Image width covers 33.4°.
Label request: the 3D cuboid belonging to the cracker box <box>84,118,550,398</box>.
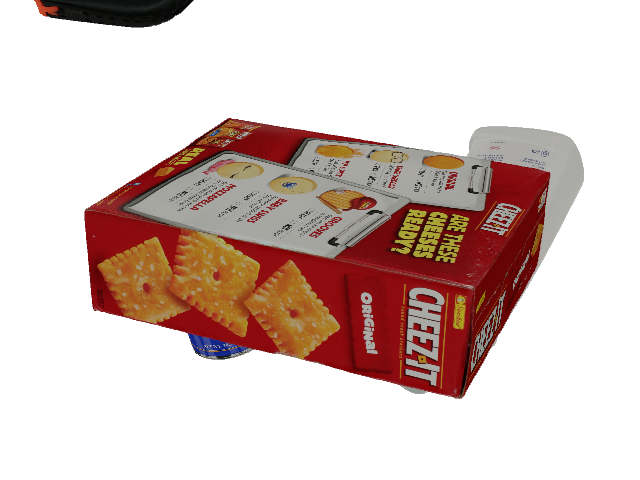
[{"bbox_3d":[0.003,0.001,0.599,0.214,0.072,0.164,12,28,21],"label":"cracker box"}]

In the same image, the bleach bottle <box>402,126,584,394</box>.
[{"bbox_3d":[0.118,0.014,0.837,0.103,0.068,0.250,8,49,36],"label":"bleach bottle"}]

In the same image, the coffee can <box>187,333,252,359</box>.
[{"bbox_3d":[-0.114,0.043,1.160,0.103,0.140,0.103,-14,28,7],"label":"coffee can"}]

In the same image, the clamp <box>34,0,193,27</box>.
[{"bbox_3d":[-0.084,-0.189,0.698,0.210,0.164,0.036,-31,-15,-10],"label":"clamp"}]
